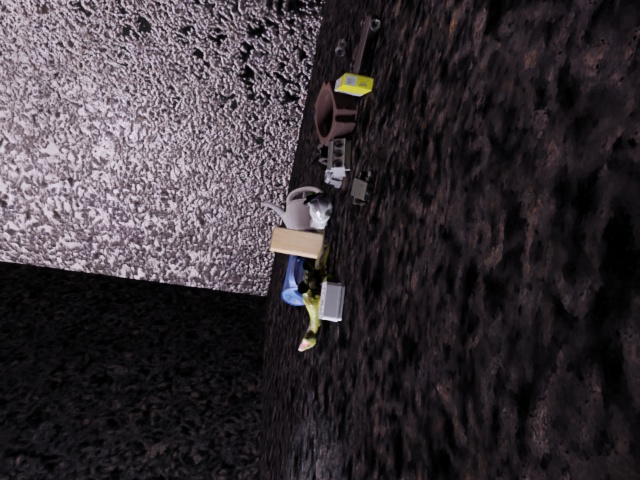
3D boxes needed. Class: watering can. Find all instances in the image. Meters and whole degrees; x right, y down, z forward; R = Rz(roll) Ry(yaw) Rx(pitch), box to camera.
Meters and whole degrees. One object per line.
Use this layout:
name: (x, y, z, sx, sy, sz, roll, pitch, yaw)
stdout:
watering can: (-0.105, -0.100, 2.159, 0.345, 0.104, 0.226, -11, 77, 36)

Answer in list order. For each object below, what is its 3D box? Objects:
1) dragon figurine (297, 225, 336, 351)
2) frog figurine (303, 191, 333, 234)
dragon figurine: (-0.010, 0.176, 1.748, 0.237, 0.122, 0.420, 97, -175, -55)
frog figurine: (0.006, -0.099, 1.968, 0.157, 0.123, 0.139, 64, 173, -19)
